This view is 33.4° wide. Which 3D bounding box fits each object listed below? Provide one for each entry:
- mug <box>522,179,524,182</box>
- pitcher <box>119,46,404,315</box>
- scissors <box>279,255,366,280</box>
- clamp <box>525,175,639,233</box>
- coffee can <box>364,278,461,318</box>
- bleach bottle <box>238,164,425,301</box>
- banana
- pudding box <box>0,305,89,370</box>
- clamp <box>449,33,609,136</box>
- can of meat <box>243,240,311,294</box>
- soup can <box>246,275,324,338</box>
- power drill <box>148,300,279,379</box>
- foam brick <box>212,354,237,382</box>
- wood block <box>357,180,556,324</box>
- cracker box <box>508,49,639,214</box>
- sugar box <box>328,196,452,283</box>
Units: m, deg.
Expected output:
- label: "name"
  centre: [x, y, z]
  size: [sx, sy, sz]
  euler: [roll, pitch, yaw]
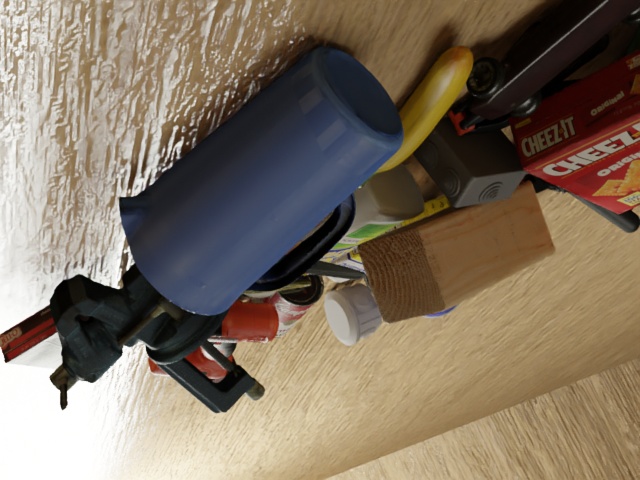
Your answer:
- label: "mug"
  centre: [0.213, -0.049, 1.300]
  size: [0.081, 0.093, 0.117]
  euler: [-33, -172, 9]
- label: "pitcher"
  centre: [-0.040, -0.047, 0.922]
  size: [0.243, 0.145, 0.149]
  euler: [-39, 175, 27]
- label: "scissors"
  centre: [-0.066, 0.034, 1.036]
  size: [0.016, 0.202, 0.096]
  euler: [84, 31, -89]
- label: "clamp"
  centre: [0.285, -0.078, 1.295]
  size: [0.209, 0.165, 0.036]
  euler: [37, 78, -48]
- label: "coffee can"
  centre: [0.127, 0.044, 1.399]
  size: [0.103, 0.103, 0.140]
  euler: [-30, 160, 16]
- label: "bleach bottle"
  centre: [-0.008, 0.001, 1.193]
  size: [0.251, 0.068, 0.102]
  euler: [-34, 161, 35]
- label: "banana"
  centre: [0.098, -0.121, 1.006]
  size: [0.198, 0.037, 0.069]
  euler: [-54, -176, 45]
- label: "pudding box"
  centre: [-0.283, 0.105, 1.168]
  size: [0.090, 0.039, 0.113]
  euler: [-29, 159, 13]
- label: "clamp"
  centre: [0.216, -0.156, 1.083]
  size: [0.171, 0.039, 0.120]
  euler: [-22, 152, -10]
- label: "can of meat"
  centre: [-0.054, 0.011, 1.099]
  size: [0.057, 0.084, 0.102]
  euler: [-11, 175, 19]
- label: "soup can"
  centre: [-0.046, 0.072, 1.319]
  size: [0.068, 0.068, 0.102]
  euler: [-12, 158, -32]
- label: "power drill"
  centre: [-0.156, 0.116, 1.276]
  size: [0.184, 0.057, 0.188]
  euler: [6, 158, -15]
- label: "foam brick"
  centre: [-0.147, 0.154, 1.401]
  size: [0.052, 0.078, 0.051]
  euler: [-18, 158, -23]
- label: "wood block"
  centre: [0.149, 0.011, 1.144]
  size: [0.205, 0.090, 0.091]
  euler: [-21, -178, -44]
- label: "cracker box"
  centre: [0.323, -0.105, 1.101]
  size: [0.164, 0.072, 0.213]
  euler: [-27, 153, 34]
- label: "sugar box"
  centre: [0.085, 0.001, 1.288]
  size: [0.176, 0.048, 0.093]
  euler: [-21, 162, 13]
